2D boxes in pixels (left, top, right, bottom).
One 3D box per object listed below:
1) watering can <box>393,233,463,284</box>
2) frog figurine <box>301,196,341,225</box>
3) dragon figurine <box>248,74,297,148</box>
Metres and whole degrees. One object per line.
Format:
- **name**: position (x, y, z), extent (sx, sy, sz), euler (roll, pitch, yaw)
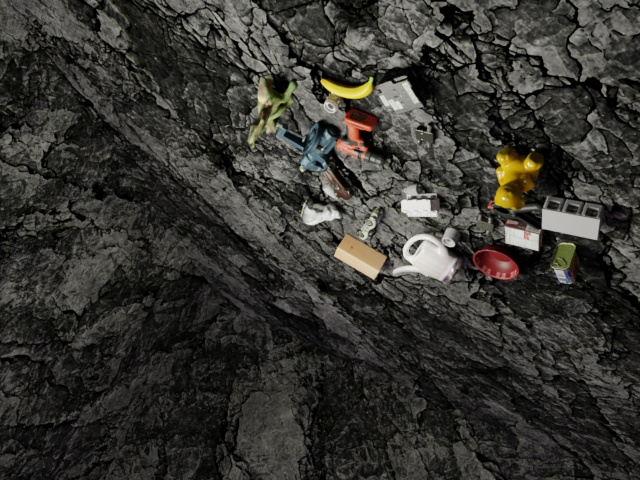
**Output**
- **watering can**: position (0.420, 0.092, 2.018), extent (0.225, 0.106, 0.340), euler (31, 148, 7)
- **frog figurine**: position (0.007, -0.108, 2.155), extent (0.159, 0.122, 0.138), euler (22, -176, 4)
- **dragon figurine**: position (-0.190, -0.415, 1.743), extent (0.122, 0.248, 0.402), euler (27, 150, 3)
